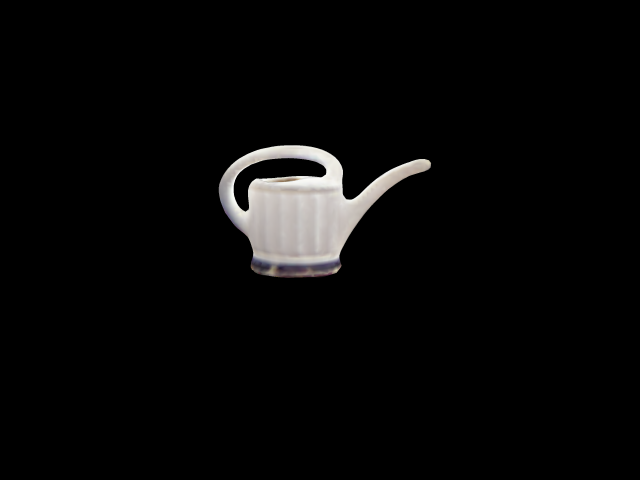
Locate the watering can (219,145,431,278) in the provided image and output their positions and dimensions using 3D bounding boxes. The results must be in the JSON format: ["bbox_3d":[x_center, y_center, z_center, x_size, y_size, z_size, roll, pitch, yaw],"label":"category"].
[{"bbox_3d":[0.003,-0.043,0.850,0.347,0.222,0.105,2,14,7],"label":"watering can"}]
